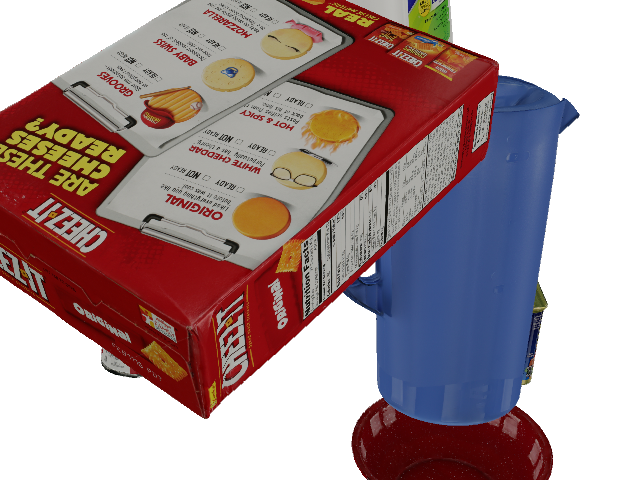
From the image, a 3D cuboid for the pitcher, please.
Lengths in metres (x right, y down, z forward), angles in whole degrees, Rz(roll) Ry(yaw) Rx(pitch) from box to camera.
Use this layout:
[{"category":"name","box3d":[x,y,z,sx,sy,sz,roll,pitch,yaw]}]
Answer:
[{"category":"pitcher","box3d":[0.088,0.005,0.766,0.149,0.243,0.144,11,22,27]}]

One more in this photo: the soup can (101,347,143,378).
[{"category":"soup can","box3d":[-0.144,0.053,0.864,0.068,0.102,0.068,4,15,-1]}]

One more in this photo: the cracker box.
[{"category":"cracker box","box3d":[-0.043,-0.038,0.510,0.164,0.072,0.213,29,53,28]}]

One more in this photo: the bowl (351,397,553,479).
[{"category":"bowl","box3d":[0.105,0.187,0.873,0.162,0.055,0.162,1,30,-1]}]

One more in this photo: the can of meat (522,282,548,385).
[{"category":"can of meat","box3d":[0.187,0.086,1.067,0.057,0.084,0.102,7,17,1]}]

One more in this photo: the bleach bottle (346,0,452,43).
[{"category":"bleach bottle","box3d":[0.052,-0.235,0.794,0.068,0.251,0.102,15,39,30]}]
